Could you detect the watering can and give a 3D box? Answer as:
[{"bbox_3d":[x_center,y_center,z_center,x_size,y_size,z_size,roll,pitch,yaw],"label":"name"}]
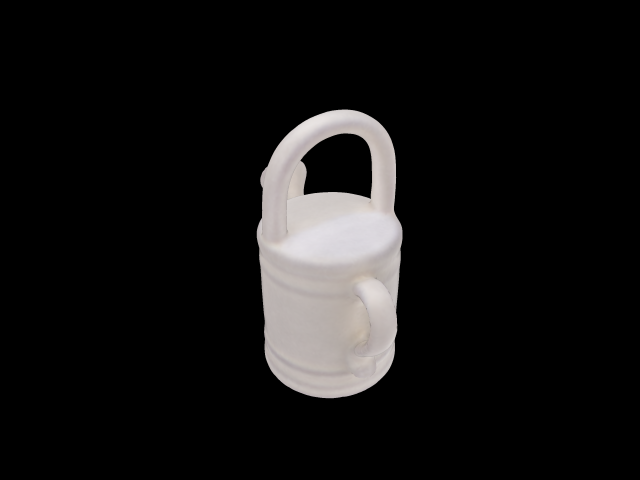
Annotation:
[{"bbox_3d":[0.002,0.002,0.399,0.172,0.194,0.101,27,41,36],"label":"watering can"}]
